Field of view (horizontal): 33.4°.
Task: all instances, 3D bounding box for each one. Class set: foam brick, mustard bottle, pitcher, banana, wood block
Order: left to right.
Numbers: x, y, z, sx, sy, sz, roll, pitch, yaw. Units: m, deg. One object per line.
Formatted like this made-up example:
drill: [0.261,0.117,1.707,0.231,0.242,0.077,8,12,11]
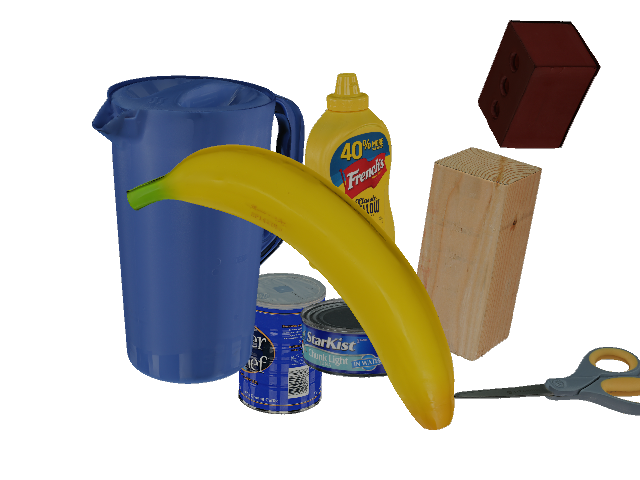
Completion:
pitcher: [-0.098,-0.012,0.888,0.149,0.243,0.145,5,21,6]
banana: [0.001,0.011,0.529,0.198,0.070,0.037,38,22,1]
mustard bottle: [0.029,-0.069,1.054,0.096,0.192,0.058,-15,21,-36]
wood block: [0.169,0.014,1.178,0.090,0.206,0.090,21,26,31]
foam brick: [0.153,-0.110,0.757,0.051,0.053,0.078,-4,-41,-18]

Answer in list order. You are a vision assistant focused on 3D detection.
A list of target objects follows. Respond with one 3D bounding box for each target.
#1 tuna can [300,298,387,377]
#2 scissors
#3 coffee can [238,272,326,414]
tuna can: [0.029,0.065,0.729,0.086,0.034,0.086,-1,11,0]
scissors: [0.209,0.119,0.931,0.201,0.016,0.096,6,28,-4]
coffee can: [-0.047,0.121,1.274,0.103,0.140,0.103,2,18,-1]
